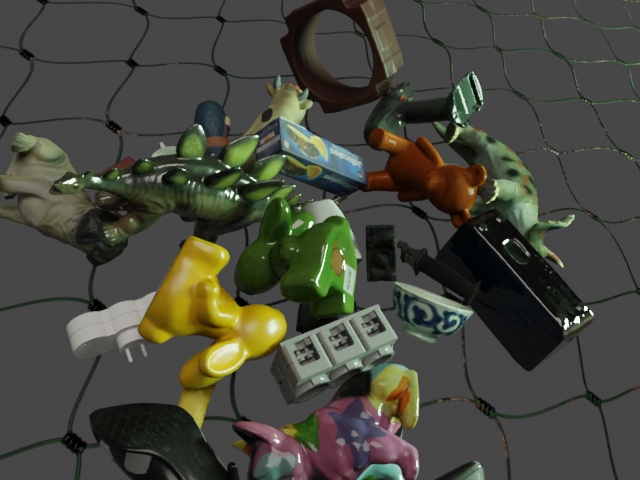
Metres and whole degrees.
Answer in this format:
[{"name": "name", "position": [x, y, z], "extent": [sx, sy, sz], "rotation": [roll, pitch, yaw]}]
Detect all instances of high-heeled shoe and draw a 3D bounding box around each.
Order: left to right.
[{"name": "high-heeled shoe", "position": [-0.162, 0.277, 0.607], "extent": [0.249, 0.145, 0.086], "rotation": [10, 23, 31]}]

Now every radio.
[{"name": "radio", "position": [0.289, 0.072, 0.821], "extent": [0.073, 0.131, 0.230], "rotation": [-24, 64, -27]}]

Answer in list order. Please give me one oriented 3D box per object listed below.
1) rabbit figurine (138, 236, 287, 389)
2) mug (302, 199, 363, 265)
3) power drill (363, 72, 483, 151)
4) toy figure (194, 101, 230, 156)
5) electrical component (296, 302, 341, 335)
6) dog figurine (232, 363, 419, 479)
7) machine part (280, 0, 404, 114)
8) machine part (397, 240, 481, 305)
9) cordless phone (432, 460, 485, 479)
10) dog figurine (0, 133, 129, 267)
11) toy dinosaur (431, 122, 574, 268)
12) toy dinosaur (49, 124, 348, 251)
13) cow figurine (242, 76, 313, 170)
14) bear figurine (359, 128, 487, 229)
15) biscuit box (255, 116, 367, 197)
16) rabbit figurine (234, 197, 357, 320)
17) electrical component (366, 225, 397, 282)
[{"name": "rabbit figurine", "position": [-0.121, 0.098, 0.660], "extent": [0.173, 0.122, 0.162], "rotation": [28, 50, -19]}, {"name": "mug", "position": [-0.002, -0.002, 0.818], "extent": [0.110, 0.080, 0.107], "rotation": [-13, 73, -13]}, {"name": "power drill", "position": [0.194, -0.257, 1.015], "extent": [0.208, 0.085, 0.232], "rotation": [5, 42, 38]}, {"name": "toy figure", "position": [-0.181, -0.171, 0.921], "extent": [0.057, 0.064, 0.154], "rotation": [23, 45, -48]}, {"name": "electrical component", "position": [-0.001, 0.116, 0.780], "extent": [0.063, 0.021, 0.094], "rotation": [12, 52, -7]}, {"name": "dog figurine", "position": [0.006, 0.228, 0.649], "extent": [0.219, 0.108, 0.191], "rotation": [10, 54, -4]}, {"name": "machine part", "position": [0.041, -0.352, 1.004], "extent": [0.087, 0.202, 0.200], "rotation": [-48, 121, -43]}, {"name": "machine part", "position": [0.181, 0.050, 0.831], "extent": [0.139, 0.084, 0.039], "rotation": [33, 75, 22]}, {"name": "cordless phone", "position": [0.099, 0.316, 0.579], "extent": [0.184, 0.146, 0.089], "rotation": [-19, 27, -20]}, {"name": "dog figurine", "position": [-0.359, -0.061, 0.781], "extent": [0.190, 0.121, 0.172], "rotation": [22, 54, -16]}, {"name": "toy dinosaur", "position": [0.324, -0.105, 0.977], "extent": [0.192, 0.131, 0.405], "rotation": [14, 46, -22]}, {"name": "toy dinosaur", "position": [-0.141, -0.059, 0.764], "extent": [0.471, 0.198, 0.105], "rotation": [3, 59, -54]}, {"name": "cow figurine", "position": [-0.082, -0.190, 0.919], "extent": [0.085, 0.127, 0.195], "rotation": [27, 55, 2]}, {"name": "bear figurine", "position": [0.168, -0.101, 0.898], "extent": [0.132, 0.120, 0.196], "rotation": [5, 24, -29]}, {"name": "biscuit box", "position": [-0.010, -0.128, 0.871], "extent": [0.202, 0.063, 0.059], "rotation": [15, 59, -44]}, {"name": "rabbit figurine", "position": [-0.047, 0.023, 0.728], "extent": [0.170, 0.121, 0.159], "rotation": [-6, 71, 30]}, {"name": "electrical component", "position": [0.096, 0.012, 0.842], "extent": [0.048, 0.074, 0.119], "rotation": [-1, 19, 5]}]
